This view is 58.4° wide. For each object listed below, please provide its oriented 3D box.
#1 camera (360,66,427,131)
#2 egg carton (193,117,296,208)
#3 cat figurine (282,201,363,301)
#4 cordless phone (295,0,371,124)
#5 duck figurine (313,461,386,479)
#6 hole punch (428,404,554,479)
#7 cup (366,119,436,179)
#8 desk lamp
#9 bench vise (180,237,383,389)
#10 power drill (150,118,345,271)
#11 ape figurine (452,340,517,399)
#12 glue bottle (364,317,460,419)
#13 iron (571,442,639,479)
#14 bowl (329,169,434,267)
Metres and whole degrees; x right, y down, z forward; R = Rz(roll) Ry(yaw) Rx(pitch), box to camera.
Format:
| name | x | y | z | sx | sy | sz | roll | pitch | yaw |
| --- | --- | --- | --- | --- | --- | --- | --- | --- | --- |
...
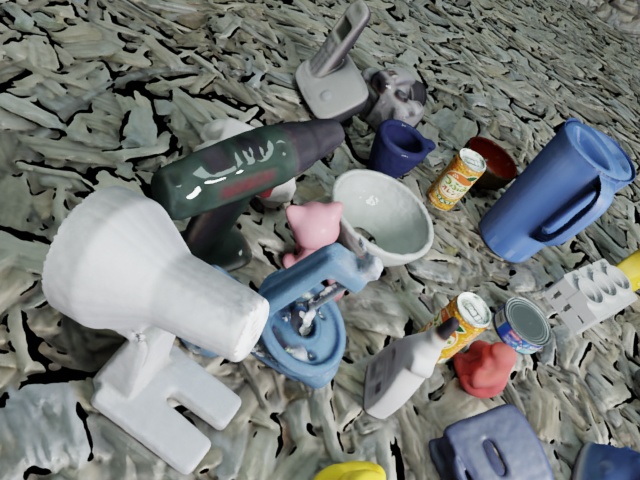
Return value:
| name | x | y | z | sx | sy | sz | roll | pitch | yaw |
| --- | --- | --- | --- | --- | --- | --- | --- | --- | --- |
| camera | 0.152 | -0.265 | 1.078 | 0.137 | 0.100 | 0.143 | -16 | 63 | -39 |
| egg carton | -0.103 | -0.108 | 0.809 | 0.150 | 0.069 | 0.107 | 20 | 46 | -16 |
| cat figurine | 0.007 | 0.003 | 0.746 | 0.128 | 0.117 | 0.067 | 38 | 43 | 3 |
| cordless phone | 0.041 | -0.302 | 0.981 | 0.094 | 0.185 | 0.147 | -6 | 57 | -35 |
| duck figurine | 0.035 | 0.255 | 0.569 | 0.105 | 0.086 | 0.077 | -25 | 69 | -43 |
| hole punch | 0.196 | 0.258 | 0.661 | 0.101 | 0.091 | 0.108 | -3 | 55 | -33 |
| cup | 0.129 | -0.139 | 0.959 | 0.118 | 0.095 | 0.091 | -2 | 54 | -32 |
| desk lamp | -0.142 | 0.079 | 0.519 | 0.203 | 0.213 | 0.118 | 37 | 43 | 2 |
| bench vise | -0.045 | 0.069 | 0.583 | 0.208 | 0.219 | 0.121 | 12 | 48 | -22 |
| power drill | -0.093 | -0.049 | 0.663 | 0.230 | 0.208 | 0.075 | -22 | 66 | -42 |
| ape figurine | 0.223 | 0.165 | 0.756 | 0.076 | 0.092 | 0.078 | 45 | 44 | 10 |
| glue bottle | 0.105 | 0.136 | 0.650 | 0.037 | 0.173 | 0.078 | 24 | 44 | -11 |
| iron | 0.383 | 0.337 | 0.670 | 0.119 | 0.141 | 0.258 | 23 | 45 | -12 |
| bowl | 0.079 | -0.021 | 0.841 | 0.168 | 0.074 | 0.167 | 17 | 46 | -18 |
